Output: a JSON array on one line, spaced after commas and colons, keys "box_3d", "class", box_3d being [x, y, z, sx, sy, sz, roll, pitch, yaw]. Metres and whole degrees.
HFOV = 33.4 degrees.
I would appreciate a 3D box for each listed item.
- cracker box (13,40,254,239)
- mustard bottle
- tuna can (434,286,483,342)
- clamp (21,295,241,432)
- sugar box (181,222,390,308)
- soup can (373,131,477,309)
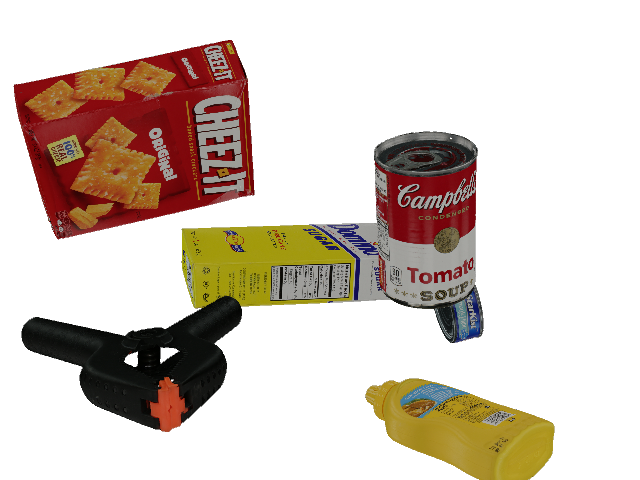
[{"box_3d": [-0.177, -0.095, 1.054, 0.213, 0.072, 0.164, -13, -39, -11], "class": "cracker box"}, {"box_3d": [0.120, 0.175, 1.026, 0.192, 0.058, 0.096, 16, 24, 42], "class": "mustard bottle"}, {"box_3d": [0.150, 0.070, 1.184, 0.033, 0.086, 0.086, -14, 2, -8], "class": "tuna can"}, {"box_3d": [-0.109, 0.077, 0.731, 0.164, 0.036, 0.210, -9, 14, -21], "class": "clamp"}, {"box_3d": [-0.024, 0.018, 0.891, 0.176, 0.048, 0.093, -5, 20, -12], "class": "sugar box"}, {"box_3d": [0.071, -0.014, 0.719, 0.068, 0.102, 0.068, -3, 27, 1], "class": "soup can"}]
